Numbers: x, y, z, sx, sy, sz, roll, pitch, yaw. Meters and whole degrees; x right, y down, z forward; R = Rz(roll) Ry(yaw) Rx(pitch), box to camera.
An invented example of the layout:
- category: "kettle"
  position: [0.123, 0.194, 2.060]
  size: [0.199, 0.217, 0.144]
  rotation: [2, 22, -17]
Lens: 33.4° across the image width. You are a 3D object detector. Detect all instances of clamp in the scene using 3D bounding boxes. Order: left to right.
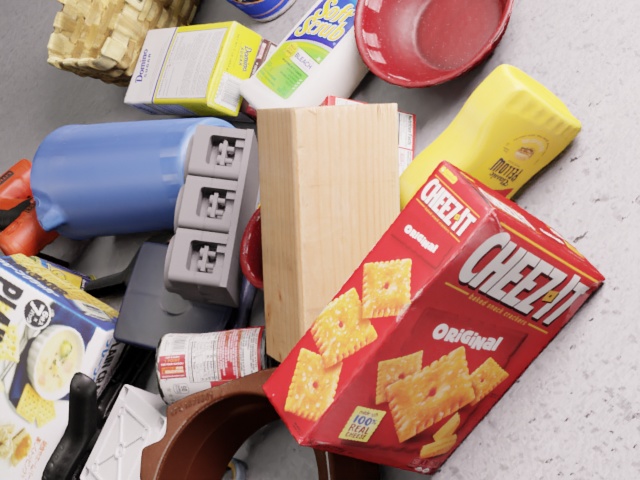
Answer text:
- category: "clamp"
  position: [-0.233, 0.190, 1.096]
  size: [0.036, 0.164, 0.210]
  rotation: [29, 115, 9]
- category: "clamp"
  position: [-0.201, 0.046, 1.169]
  size: [0.171, 0.039, 0.120]
  rotation: [-47, 50, 13]

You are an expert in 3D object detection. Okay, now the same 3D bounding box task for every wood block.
- category: "wood block"
  position: [0.008, -0.005, 0.860]
  size: [0.090, 0.090, 0.206]
  rotation: [-165, 72, -67]

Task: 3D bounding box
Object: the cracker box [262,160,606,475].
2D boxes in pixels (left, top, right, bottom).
- category: "cracker box"
  position: [0.086, 0.068, 0.782]
  size: [0.214, 0.164, 0.072]
  rotation: [-51, 46, 13]

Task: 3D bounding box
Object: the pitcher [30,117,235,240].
- category: "pitcher"
  position: [-0.186, -0.076, 1.160]
  size: [0.243, 0.144, 0.149]
  rotation: [-1, 82, 40]

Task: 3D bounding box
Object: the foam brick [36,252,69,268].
- category: "foam brick"
  position: [-0.348, 0.056, 1.297]
  size: [0.051, 0.052, 0.078]
  rotation: [-5, 68, 43]

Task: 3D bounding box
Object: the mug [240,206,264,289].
- category: "mug"
  position: [-0.006, 0.001, 0.966]
  size: [0.093, 0.081, 0.117]
  rotation: [26, 90, 48]

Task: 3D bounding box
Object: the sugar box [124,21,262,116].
- category: "sugar box"
  position: [-0.141, -0.183, 1.160]
  size: [0.177, 0.048, 0.093]
  rotation: [10, 80, 53]

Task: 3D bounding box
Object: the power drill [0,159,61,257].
- category: "power drill"
  position: [-0.342, -0.055, 1.317]
  size: [0.184, 0.057, 0.188]
  rotation: [-44, 29, -21]

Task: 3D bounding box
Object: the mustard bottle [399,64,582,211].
- category: "mustard bottle"
  position: [0.115, -0.047, 0.859]
  size: [0.192, 0.096, 0.058]
  rotation: [-47, 48, 21]

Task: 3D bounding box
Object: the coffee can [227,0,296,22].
- category: "coffee can"
  position: [-0.093, -0.316, 1.164]
  size: [0.103, 0.140, 0.103]
  rotation: [-21, 57, 36]

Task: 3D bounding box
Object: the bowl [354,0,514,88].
- category: "bowl"
  position: [0.112, -0.204, 0.959]
  size: [0.162, 0.055, 0.162]
  rotation: [-11, 70, 32]

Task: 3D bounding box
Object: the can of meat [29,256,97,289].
- category: "can of meat"
  position: [-0.309, 0.077, 1.225]
  size: [0.058, 0.083, 0.102]
  rotation: [-17, 59, 39]

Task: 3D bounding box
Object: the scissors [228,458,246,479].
- category: "scissors"
  position: [-0.127, 0.271, 1.001]
  size: [0.202, 0.016, 0.096]
  rotation: [-31, 50, 30]

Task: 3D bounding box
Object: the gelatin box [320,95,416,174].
- category: "gelatin box"
  position: [0.041, -0.084, 0.958]
  size: [0.030, 0.089, 0.073]
  rotation: [135, 142, -60]

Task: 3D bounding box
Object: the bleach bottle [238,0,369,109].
- category: "bleach bottle"
  position: [0.029, -0.217, 1.055]
  size: [0.251, 0.068, 0.103]
  rotation: [-52, 45, 9]

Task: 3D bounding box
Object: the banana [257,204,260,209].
- category: "banana"
  position: [-0.013, -0.050, 1.036]
  size: [0.070, 0.037, 0.198]
  rotation: [42, 103, 28]

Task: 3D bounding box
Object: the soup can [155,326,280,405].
- category: "soup can"
  position: [-0.092, 0.115, 0.974]
  size: [0.102, 0.068, 0.068]
  rotation: [-5, 63, 10]

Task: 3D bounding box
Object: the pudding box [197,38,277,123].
- category: "pudding box"
  position: [-0.098, -0.178, 1.178]
  size: [0.114, 0.039, 0.090]
  rotation: [12, 81, 49]
